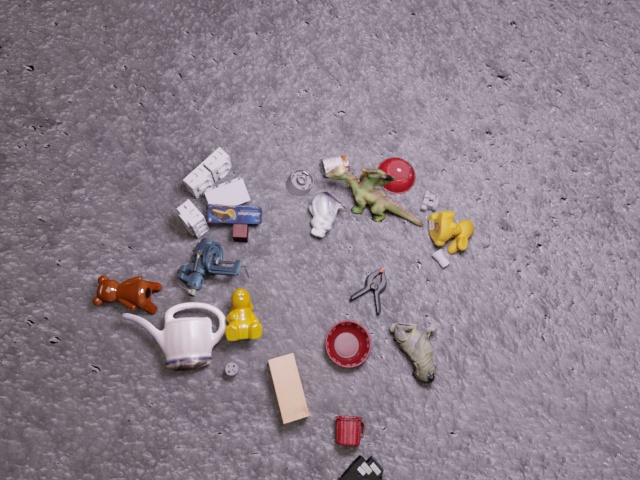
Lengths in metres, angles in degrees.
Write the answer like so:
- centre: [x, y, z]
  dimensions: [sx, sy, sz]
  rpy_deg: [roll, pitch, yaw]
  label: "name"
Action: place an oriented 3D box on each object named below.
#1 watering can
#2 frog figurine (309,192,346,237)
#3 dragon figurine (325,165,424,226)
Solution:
- centre: [-0.490, 0.329, 1.745]
  dimensions: [0.348, 0.102, 0.228]
  rpy_deg: [-4, 72, -9]
  label: "watering can"
- centre: [0.006, -0.097, 1.930]
  dimensions: [0.139, 0.120, 0.160]
  rpy_deg: [32, 79, 41]
  label: "frog figurine"
- centre: [0.216, -0.176, 1.909]
  dimensions: [0.411, 0.238, 0.124]
  rpy_deg: [19, 68, 4]
  label: "dragon figurine"
